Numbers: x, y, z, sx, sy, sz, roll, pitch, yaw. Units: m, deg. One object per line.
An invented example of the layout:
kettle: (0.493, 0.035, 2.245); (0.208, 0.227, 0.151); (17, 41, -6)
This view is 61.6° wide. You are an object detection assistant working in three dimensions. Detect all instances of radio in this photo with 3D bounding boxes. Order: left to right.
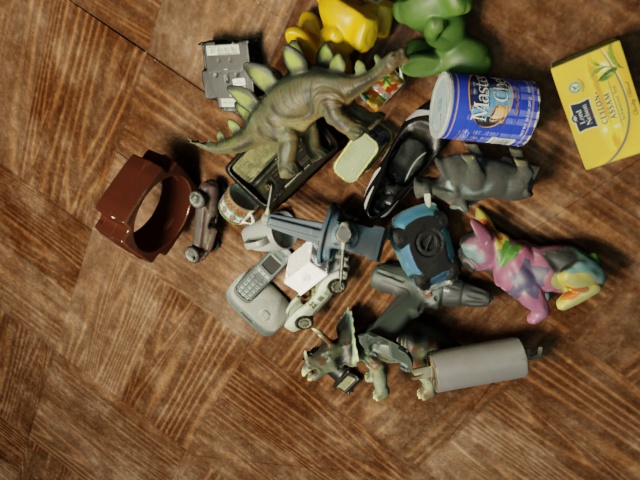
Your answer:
radio: (-0.064, -0.166, 1.038); (0.131, 0.073, 0.229); (48, 123, -3)

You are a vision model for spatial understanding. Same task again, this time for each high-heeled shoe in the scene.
high-heeled shoe: (0.153, -0.143, 0.914); (0.086, 0.145, 0.248); (33, 123, 5)

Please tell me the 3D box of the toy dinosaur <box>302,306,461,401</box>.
toy dinosaur: (0.167, 0.218, 1.098); (0.405, 0.131, 0.192); (-13, 107, 19)

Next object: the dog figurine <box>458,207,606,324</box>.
dog figurine: (0.352, 0.026, 0.932); (0.191, 0.108, 0.219); (-38, 92, 33)

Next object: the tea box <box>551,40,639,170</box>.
tea box: (0.425, -0.205, 0.815); (0.098, 0.068, 0.169); (-20, 105, 29)

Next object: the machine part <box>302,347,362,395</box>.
machine part: (0.026, 0.297, 1.237); (0.139, 0.039, 0.084); (34, 130, 4)

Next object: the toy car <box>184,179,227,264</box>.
toy car: (-0.245, -0.036, 1.167); (0.053, 0.089, 0.202); (21, 119, 17)

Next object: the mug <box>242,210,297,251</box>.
mug: (-0.117, -0.007, 1.121); (0.107, 0.109, 0.080); (-10, 115, 41)

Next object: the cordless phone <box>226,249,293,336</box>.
cordless phone: (-0.103, 0.106, 1.187); (0.146, 0.089, 0.184); (44, 103, -1)

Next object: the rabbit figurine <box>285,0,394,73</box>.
rabbit figurine: (0.025, -0.330, 0.905); (0.162, 0.122, 0.173); (22, 139, 5)

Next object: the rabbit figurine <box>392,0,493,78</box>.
rabbit figurine: (0.196, -0.314, 0.839); (0.159, 0.121, 0.170); (-22, 118, 33)

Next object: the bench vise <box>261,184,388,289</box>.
bench vise: (0.000, -0.013, 0.993); (0.241, 0.223, 0.128); (15, 101, 9)

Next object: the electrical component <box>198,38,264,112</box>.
electrical component: (-0.165, -0.313, 1.024); (0.115, 0.058, 0.134); (7, 116, 22)

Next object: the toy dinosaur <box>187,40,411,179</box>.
toy dinosaur: (-0.056, -0.215, 0.914); (0.472, 0.105, 0.198); (-23, 100, 36)

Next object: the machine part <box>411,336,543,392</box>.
machine part: (0.288, 0.229, 0.989); (0.243, 0.079, 0.079); (-10, 111, -1)

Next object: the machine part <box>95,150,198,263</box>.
machine part: (-0.355, -0.069, 1.116); (0.087, 0.200, 0.201); (27, 76, 18)

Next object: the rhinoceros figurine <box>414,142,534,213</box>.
rhinoceros figurine: (0.250, -0.099, 0.879); (0.190, 0.073, 0.111); (0, 121, 10)

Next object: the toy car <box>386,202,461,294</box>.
toy car: (0.189, 0.012, 0.995); (0.109, 0.103, 0.161); (-24, 97, -4)

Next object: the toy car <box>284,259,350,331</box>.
toy car: (-0.006, 0.113, 1.126); (0.056, 0.073, 0.201); (32, 115, -17)

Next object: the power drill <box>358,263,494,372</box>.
power drill: (0.182, 0.137, 1.002); (0.232, 0.207, 0.085); (20, 152, 25)
